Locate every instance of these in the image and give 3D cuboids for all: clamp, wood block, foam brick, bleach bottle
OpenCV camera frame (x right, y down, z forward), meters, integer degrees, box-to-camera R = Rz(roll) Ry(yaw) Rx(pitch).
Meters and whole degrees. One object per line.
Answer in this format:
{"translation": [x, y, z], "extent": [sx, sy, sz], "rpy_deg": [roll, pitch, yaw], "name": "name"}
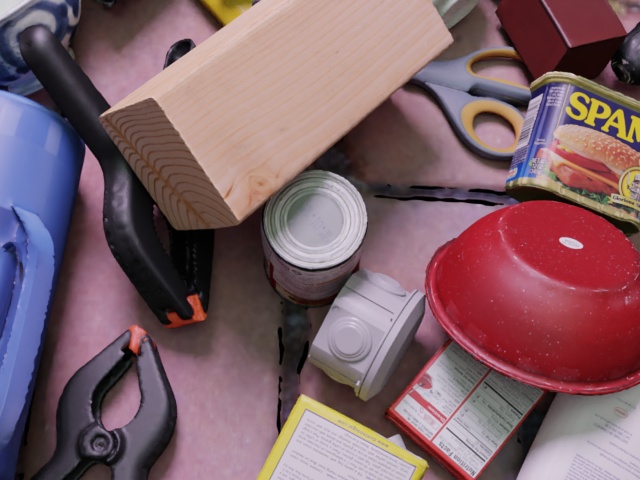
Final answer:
{"translation": [-0.131, 0.144, 0.692], "extent": [0.120, 0.039, 0.171], "rpy_deg": [23, 75, 3], "name": "clamp"}
{"translation": [-0.024, -0.103, 0.684], "extent": [0.205, 0.090, 0.091], "rpy_deg": [-42, 110, -27], "name": "wood block"}
{"translation": [-0.110, -0.048, 0.722], "extent": [0.036, 0.164, 0.210], "rpy_deg": [-15, 95, 32], "name": "clamp"}
{"translation": [0.173, -0.156, 0.768], "extent": [0.052, 0.051, 0.078], "rpy_deg": [-14, 64, -21], "name": "foam brick"}
{"translation": [0.148, 0.200, 0.675], "extent": [0.102, 0.068, 0.250], "rpy_deg": [31, 78, 5], "name": "bleach bottle"}

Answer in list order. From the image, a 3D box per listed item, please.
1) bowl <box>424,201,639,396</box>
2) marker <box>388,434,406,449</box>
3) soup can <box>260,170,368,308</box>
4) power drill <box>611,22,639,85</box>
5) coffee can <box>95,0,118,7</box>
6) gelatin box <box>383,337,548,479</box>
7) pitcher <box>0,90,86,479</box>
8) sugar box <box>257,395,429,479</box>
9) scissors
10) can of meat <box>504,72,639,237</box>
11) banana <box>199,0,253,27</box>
{"translation": [0.151, 0.023, 0.683], "extent": [0.162, 0.055, 0.162], "rpy_deg": [8, 37, -7], "name": "bowl"}
{"translation": [0.069, 0.187, 0.698], "extent": [0.020, 0.020, 0.121], "rpy_deg": [-22, 76, -8], "name": "marker"}
{"translation": [-0.005, 0.001, 0.703], "extent": [0.068, 0.102, 0.068], "rpy_deg": [0, 74, -1], "name": "soup can"}
{"translation": [0.247, -0.224, 0.799], "extent": [0.184, 0.057, 0.188], "rpy_deg": [-35, 81, -14], "name": "power drill"}
{"translation": [-0.133, -0.253, 0.768], "extent": [0.103, 0.103, 0.140], "rpy_deg": [43, 77, 9], "name": "coffee can"}
{"translation": [0.098, 0.108, 0.715], "extent": [0.073, 0.030, 0.089], "rpy_deg": [41, 77, 7], "name": "gelatin box"}
{"translation": [-0.222, 0.029, 0.670], "extent": [0.149, 0.145, 0.243], "rpy_deg": [10, 72, 4], "name": "pitcher"}
{"translation": [-0.011, 0.197, 0.670], "extent": [0.093, 0.048, 0.176], "rpy_deg": [27, 84, 11], "name": "sugar box"}
{"translation": [0.073, -0.107, 0.780], "extent": [0.201, 0.016, 0.096], "rpy_deg": [2, 74, -1], "name": "scissors"}
{"translation": [0.186, -0.057, 0.743], "extent": [0.102, 0.057, 0.084], "rpy_deg": [21, 78, -10], "name": "can of meat"}
{"translation": [-0.048, -0.125, 0.770], "extent": [0.069, 0.037, 0.198], "rpy_deg": [-13, 75, -8], "name": "banana"}
